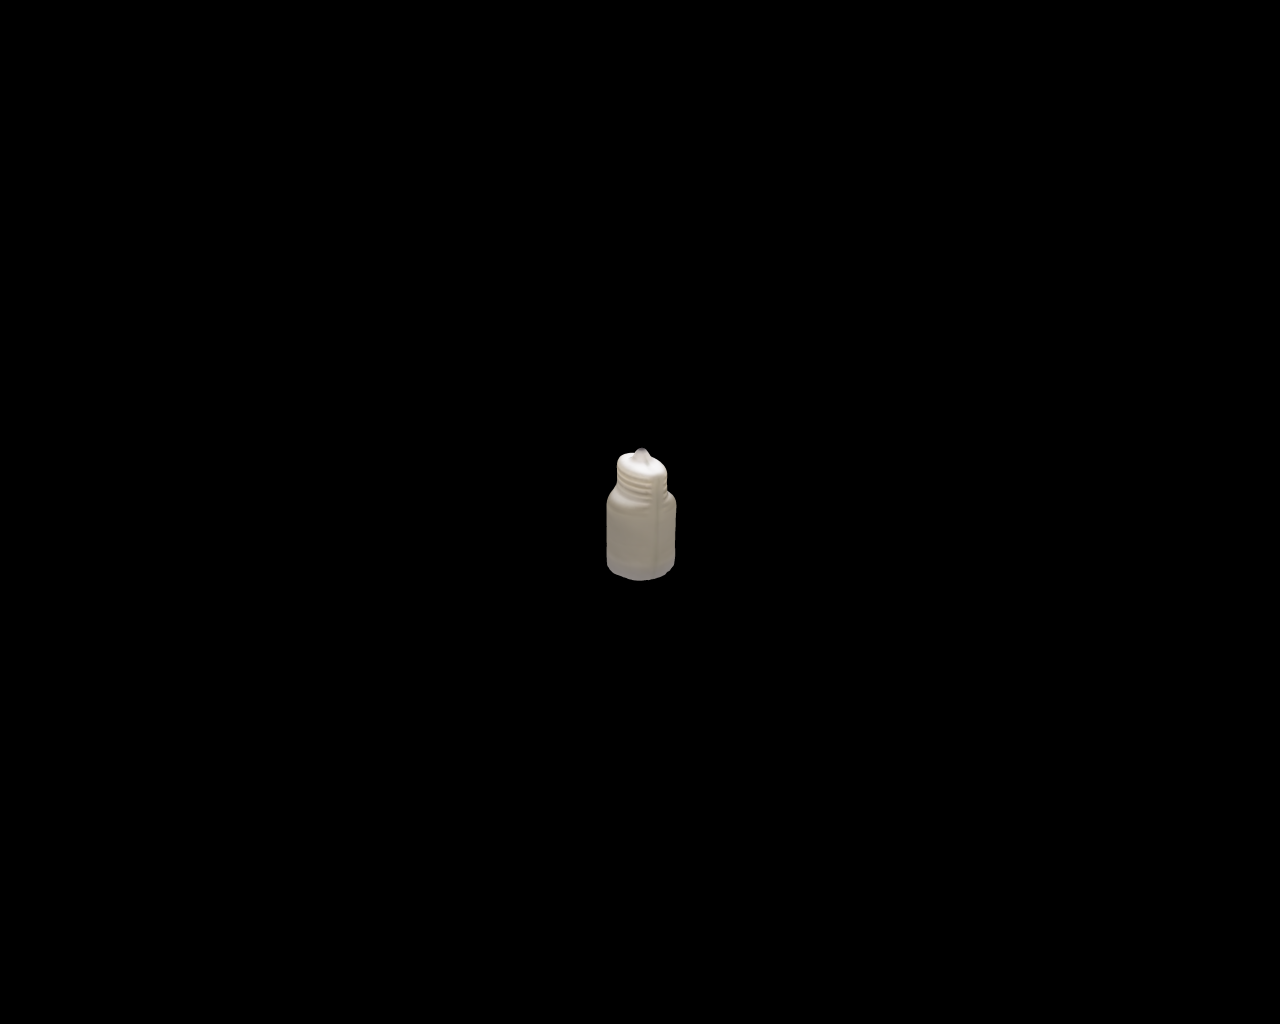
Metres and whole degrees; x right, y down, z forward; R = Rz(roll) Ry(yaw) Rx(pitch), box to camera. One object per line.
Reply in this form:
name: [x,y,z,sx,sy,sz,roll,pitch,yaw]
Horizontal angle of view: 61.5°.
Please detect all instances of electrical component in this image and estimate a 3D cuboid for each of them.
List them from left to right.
electrical component: [0.001,-0.003,0.650,0.043,0.080,0.043,0,25,0]
